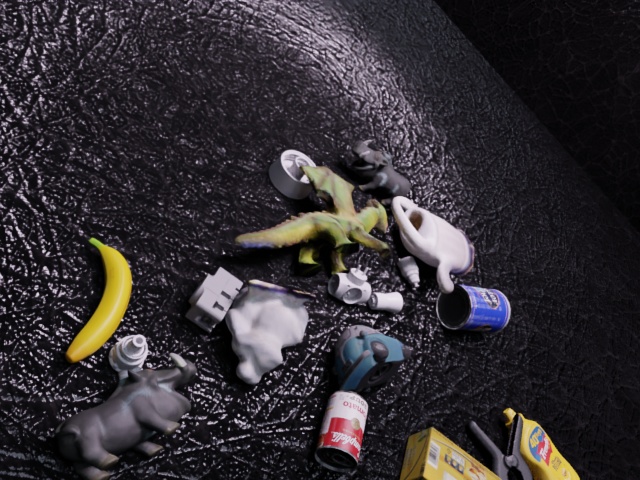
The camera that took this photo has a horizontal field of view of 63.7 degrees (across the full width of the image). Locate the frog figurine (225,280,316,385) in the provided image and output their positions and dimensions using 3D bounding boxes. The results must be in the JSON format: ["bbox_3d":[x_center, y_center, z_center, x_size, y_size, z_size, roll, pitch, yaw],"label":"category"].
[{"bbox_3d":[-0.090,0.151,0.842,0.136,0.123,0.161,21,79,-38],"label":"frog figurine"}]

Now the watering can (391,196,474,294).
[{"bbox_3d":[0.275,0.025,1.202,0.222,0.102,0.356,26,28,-33],"label":"watering can"}]

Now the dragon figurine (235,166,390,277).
[{"bbox_3d":[0.003,-0.054,1.066,0.408,0.120,0.248,14,47,-35],"label":"dragon figurine"}]
